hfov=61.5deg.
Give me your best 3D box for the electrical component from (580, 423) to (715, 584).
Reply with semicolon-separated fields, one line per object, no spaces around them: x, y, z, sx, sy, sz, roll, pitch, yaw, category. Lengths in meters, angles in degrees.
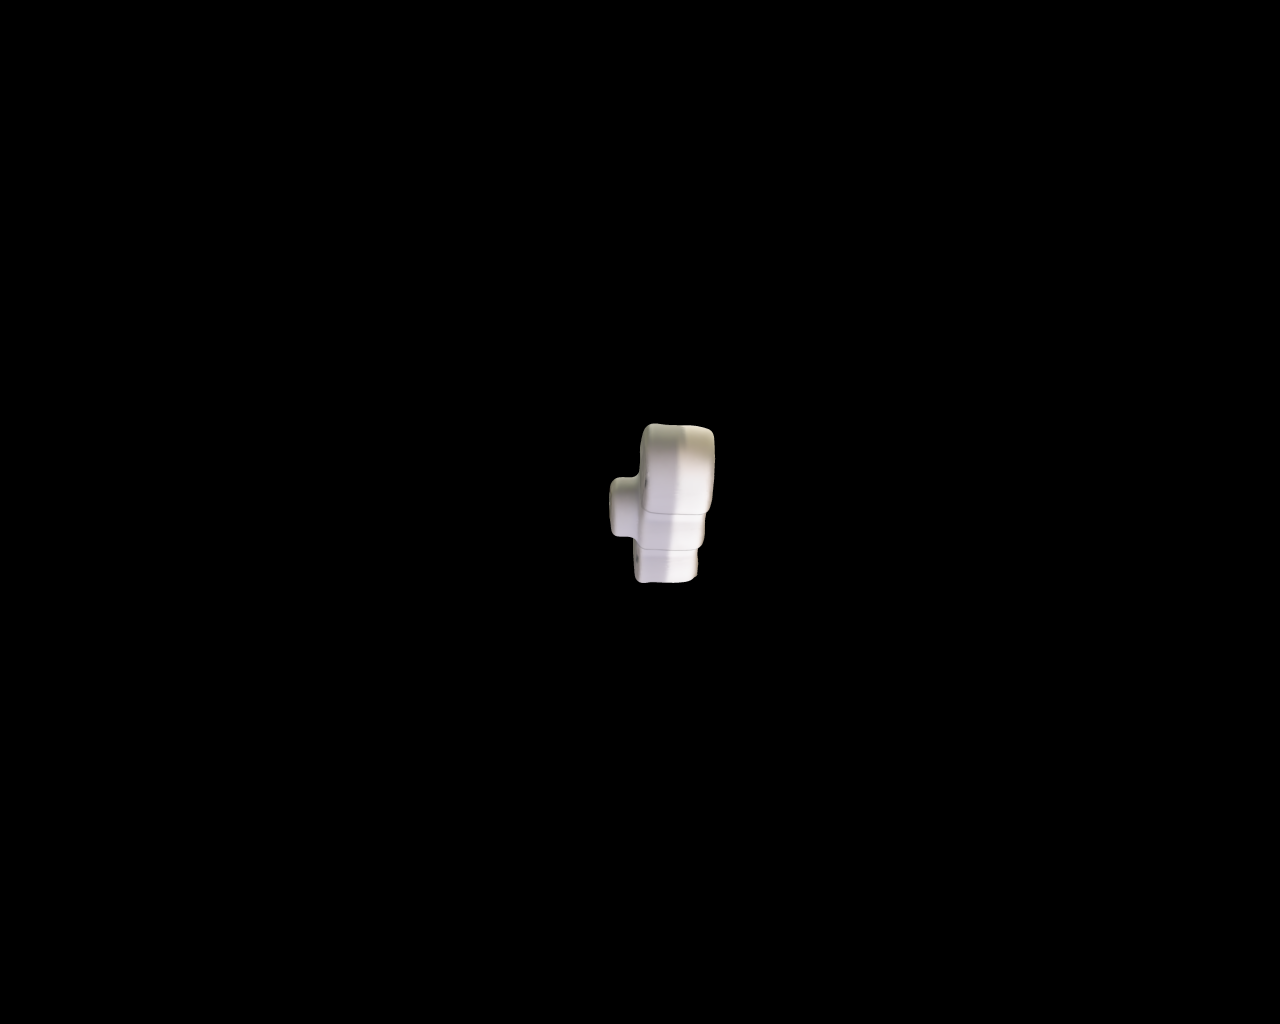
0.001;-0.003;0.650;0.074;0.052;0.138;2;-31;-3;electrical component
